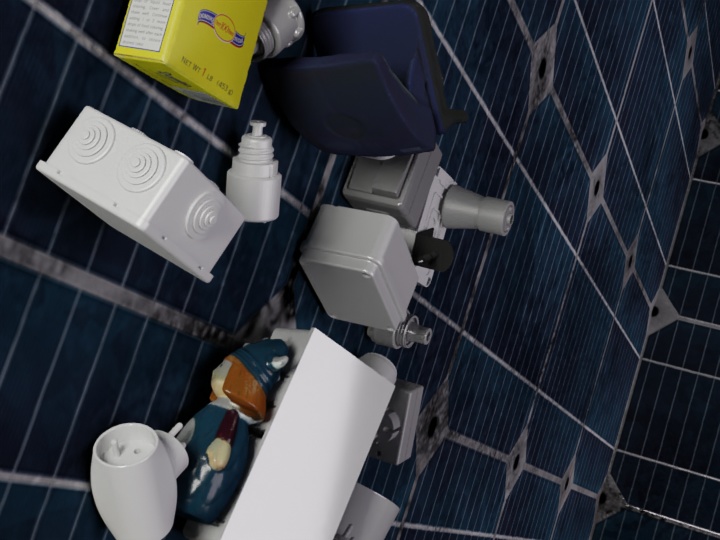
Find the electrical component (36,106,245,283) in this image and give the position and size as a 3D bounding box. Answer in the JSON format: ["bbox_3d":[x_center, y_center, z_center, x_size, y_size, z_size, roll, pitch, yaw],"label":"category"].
[{"bbox_3d":[-0.125,-0.045,0.632,0.048,0.100,0.099,-57,153,-9],"label":"electrical component"}]

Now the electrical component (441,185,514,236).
[{"bbox_3d":[0.118,-0.056,1.054,0.044,0.065,0.044,-44,141,-51],"label":"electrical component"}]

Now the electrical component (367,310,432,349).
[{"bbox_3d":[0.042,0.060,1.102,0.043,0.062,0.043,-44,141,-51],"label":"electrical component"}]

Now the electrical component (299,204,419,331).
[{"bbox_3d":[0.000,0.000,0.957,0.113,0.078,0.057,65,42,-55],"label":"electrical component"}]

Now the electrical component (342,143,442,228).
[{"bbox_3d":[0.032,-0.097,0.991,0.096,0.062,0.061,-70,156,-14],"label":"electrical component"}]

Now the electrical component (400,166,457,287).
[{"bbox_3d":[0.046,-0.047,1.056,0.078,0.057,0.113,29,76,-66],"label":"electrical component"}]

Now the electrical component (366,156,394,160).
[{"bbox_3d":[0.021,-0.151,0.947,0.095,0.054,0.059,-57,150,-36],"label":"electrical component"}]

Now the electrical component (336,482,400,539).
[{"bbox_3d":[-0.014,0.227,1.030,0.064,0.099,0.099,-68,156,-4],"label":"electrical component"}]

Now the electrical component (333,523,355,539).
[{"bbox_3d":[-0.024,0.259,0.945,0.079,0.043,0.077,-53,148,-42],"label":"electrical component"}]

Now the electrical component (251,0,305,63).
[{"bbox_3d":[-0.072,-0.165,0.748,0.062,0.048,0.048,-51,147,-31],"label":"electrical component"}]

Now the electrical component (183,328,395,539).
[{"bbox_3d":[-0.058,0.153,0.886,0.105,0.060,0.186,39,65,-36],"label":"electrical component"}]

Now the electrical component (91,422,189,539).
[{"bbox_3d":[-0.147,0.139,0.753,0.079,0.043,0.077,-48,144,-47],"label":"electrical component"}]

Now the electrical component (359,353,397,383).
[{"bbox_3d":[0.007,0.116,1.079,0.055,0.045,0.045,-55,149,-40],"label":"electrical component"}]

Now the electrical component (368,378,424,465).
[{"bbox_3d":[0.026,0.163,1.143,0.076,0.047,0.083,-11,113,-64],"label":"electrical component"}]

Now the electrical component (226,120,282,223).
[{"bbox_3d":[-0.078,-0.071,0.792,0.040,0.040,0.078,-28,128,-59],"label":"electrical component"}]
